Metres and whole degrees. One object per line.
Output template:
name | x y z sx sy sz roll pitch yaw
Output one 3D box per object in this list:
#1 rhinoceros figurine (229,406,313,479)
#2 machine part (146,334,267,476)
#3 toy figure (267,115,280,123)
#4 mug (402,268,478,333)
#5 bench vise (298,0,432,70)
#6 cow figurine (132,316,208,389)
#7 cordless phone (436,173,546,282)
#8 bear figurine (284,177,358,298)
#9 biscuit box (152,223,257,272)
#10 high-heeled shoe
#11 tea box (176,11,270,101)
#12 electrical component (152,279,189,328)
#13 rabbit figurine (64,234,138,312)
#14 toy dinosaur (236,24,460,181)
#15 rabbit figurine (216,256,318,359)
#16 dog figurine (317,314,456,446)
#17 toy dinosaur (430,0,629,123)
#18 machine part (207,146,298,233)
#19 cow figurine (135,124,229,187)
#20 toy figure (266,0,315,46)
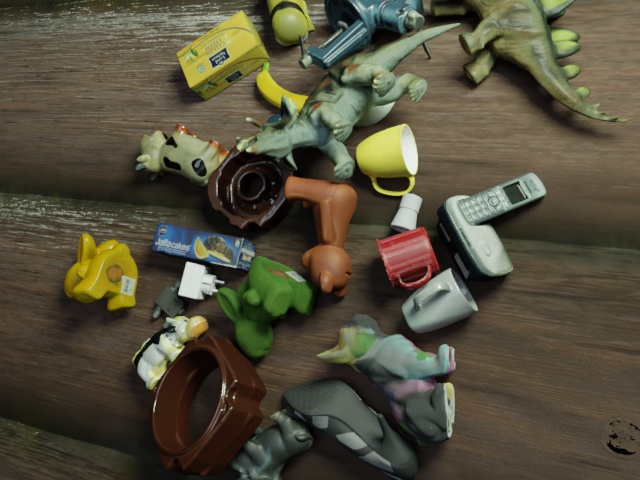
rhinoceros figurine | -0.094 0.374 0.929 0.190 0.073 0.112 -42 75 7
machine part | -0.203 0.284 0.936 0.201 0.087 0.201 -50 42 3
toy figure | -0.026 -0.208 1.028 0.155 0.058 0.064 9 100 19
mug | 0.184 0.105 0.864 0.107 0.109 0.081 -36 62 20
bench vise | 0.069 -0.384 0.984 0.240 0.128 0.224 -42 60 -11
cow figurine | -0.289 0.200 1.036 0.098 0.068 0.167 38 92 28
cordless phone | 0.295 -0.022 0.868 0.184 0.088 0.146 -24 71 -3
bear figurine | 0.002 -0.002 0.946 0.132 0.120 0.195 8 87 25
biscuit box | -0.229 0.014 1.052 0.203 0.062 0.059 9 82 21
high-heeled shoe | 0.050 0.321 0.905 0.249 0.145 0.086 3 35 44
tea box | -0.202 -0.381 1.120 0.170 0.068 0.098 -29 70 11
electrical component | -0.295 0.127 1.074 0.063 0.021 0.094 36 92 22
rabbit figurine | -0.468 0.069 1.104 0.173 0.121 0.162 -15 71 36
toy dinosaur | 0.042 -0.245 0.926 0.405 0.131 0.192 -43 53 -7
rabbit figurine | -0.113 0.126 0.963 0.159 0.121 0.170 31 105 26
dog figurine | 0.106 0.220 0.869 0.219 0.108 0.191 1 82 24
toy dinosaur | 0.328 -0.361 0.908 0.199 0.105 0.471 -27 76 9
machine part | -0.127 -0.102 1.043 0.180 0.056 0.179 -4 78 18
cow figurine | -0.292 -0.168 1.104 0.195 0.085 0.127 25 83 22
toy figure | -0.073 -0.476 1.081 0.082 0.089 0.180 -16 76 23
